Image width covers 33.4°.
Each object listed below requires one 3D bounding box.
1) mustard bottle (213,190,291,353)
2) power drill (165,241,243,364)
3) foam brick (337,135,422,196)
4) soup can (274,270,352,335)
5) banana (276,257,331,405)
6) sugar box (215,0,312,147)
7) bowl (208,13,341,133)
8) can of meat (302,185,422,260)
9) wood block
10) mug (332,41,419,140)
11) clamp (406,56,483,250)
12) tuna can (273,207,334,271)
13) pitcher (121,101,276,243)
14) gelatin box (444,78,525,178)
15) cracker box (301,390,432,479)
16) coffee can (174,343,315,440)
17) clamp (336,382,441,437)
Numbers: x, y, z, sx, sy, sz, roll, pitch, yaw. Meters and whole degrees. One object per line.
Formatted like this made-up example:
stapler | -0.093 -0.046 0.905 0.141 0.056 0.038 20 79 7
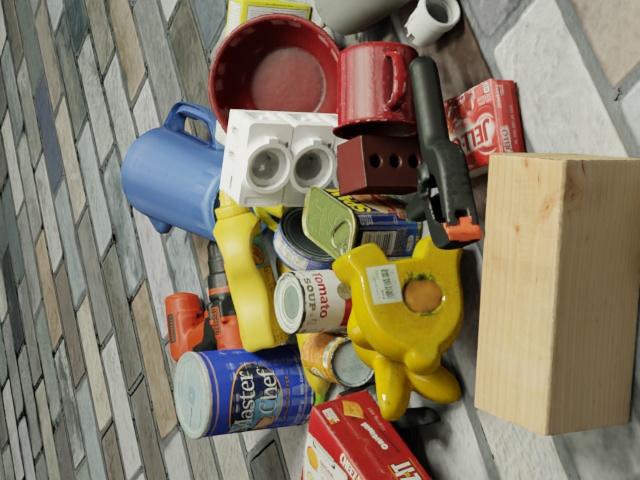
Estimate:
mustard bottle | -0.085 0.031 1.262 0.096 0.058 0.191 -40 -64 -79
power drill | -0.155 0.095 1.475 0.188 0.057 0.184 -23 72 59
foam brick | 0.062 -0.073 1.058 0.051 0.078 0.053 -15 79 62
soup can | 0.011 0.064 1.133 0.069 0.102 0.068 5 95 61
banana | -0.019 0.096 1.254 0.070 0.037 0.198 -43 54 54
sugar box | -0.069 -0.198 1.269 0.048 0.093 0.176 39 124 54
bowl | -0.042 -0.174 1.206 0.055 0.162 0.162 -47 -37 -75
can of meat | 0.043 -0.017 1.090 0.102 0.083 0.057 38 124 54
wood block | 0.186 0.037 0.832 0.090 0.090 0.206 15 105 60
mug | 0.061 -0.147 1.040 0.117 0.093 0.081 146 125 -77
clamp | 0.103 -0.063 0.926 0.210 0.036 0.164 -105 11 -68
tuna can | -0.008 0.001 1.180 0.086 0.086 0.034 64 145 36
pitcher | -0.155 -0.079 1.402 0.243 0.145 0.149 23 150 55
gelatin box | 0.143 -0.098 0.961 0.089 0.030 0.073 -19 76 60
cracker box | 0.048 0.282 1.066 0.164 0.072 0.214 51 145 39
coffee can | -0.092 0.180 1.283 0.103 0.140 0.103 6 97 61
clamp | 0.071 0.190 1.098 0.172 0.039 0.120 43 127 47
